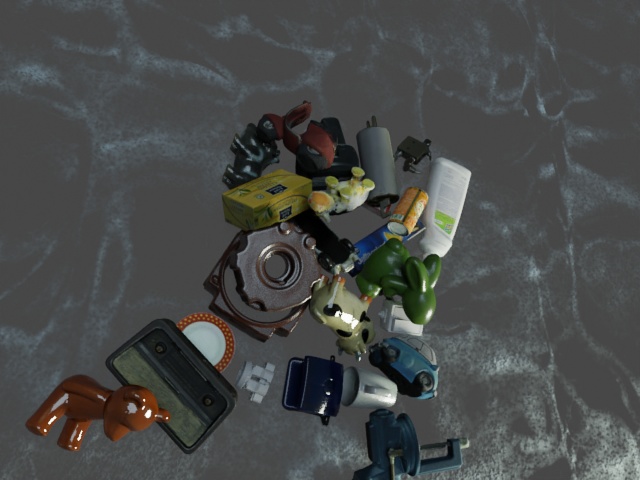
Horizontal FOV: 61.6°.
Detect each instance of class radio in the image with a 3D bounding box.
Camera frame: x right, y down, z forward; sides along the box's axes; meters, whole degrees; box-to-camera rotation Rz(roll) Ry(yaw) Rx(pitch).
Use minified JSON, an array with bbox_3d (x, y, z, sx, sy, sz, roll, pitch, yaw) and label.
[{"bbox_3d":[-0.265,0.260,0.990,0.131,0.073,0.229,-42,92,-9],"label":"radio"}]

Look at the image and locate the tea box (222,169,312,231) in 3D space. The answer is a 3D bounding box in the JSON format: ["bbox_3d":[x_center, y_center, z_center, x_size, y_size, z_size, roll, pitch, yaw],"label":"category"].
[{"bbox_3d":[-0.105,-0.081,1.106,0.098,0.068,0.169,22,37,34],"label":"tea box"}]

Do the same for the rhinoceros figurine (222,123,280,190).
[{"bbox_3d":[-0.142,-0.186,1.167,0.112,0.073,0.190,22,70,-9],"label":"rhinoceros figurine"}]

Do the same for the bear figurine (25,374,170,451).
[{"bbox_3d":[-0.365,0.298,0.903,0.196,0.120,0.132,9,56,27],"label":"bear figurine"}]

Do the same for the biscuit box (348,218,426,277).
[{"bbox_3d":[0.139,0.006,1.207,0.203,0.063,0.059,-32,85,-23],"label":"biscuit box"}]

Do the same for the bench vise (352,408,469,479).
[{"bbox_3d":[0.186,0.443,1.069,0.241,0.129,0.223,-4,76,-12],"label":"bench vise"}]

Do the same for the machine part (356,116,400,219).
[{"bbox_3d":[0.130,-0.165,1.212,0.079,0.079,0.243,-3,74,-18],"label":"machine part"}]

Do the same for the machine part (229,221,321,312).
[{"bbox_3d":[-0.083,0.051,1.019,0.179,0.056,0.179,0,89,-20],"label":"machine part"}]

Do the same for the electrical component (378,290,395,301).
[{"bbox_3d":[0.151,0.093,1.208,0.063,0.021,0.094,-30,85,-23],"label":"electrical component"}]

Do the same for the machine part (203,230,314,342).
[{"bbox_3d":[-0.116,0.088,1.092,0.201,0.087,0.201,33,67,-6],"label":"machine part"}]

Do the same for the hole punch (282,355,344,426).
[{"bbox_3d":[-0.005,0.291,1.070,0.116,0.092,0.142,14,68,-17],"label":"hole punch"}]

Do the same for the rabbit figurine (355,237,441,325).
[{"bbox_3d":[0.184,0.086,1.102,0.121,0.159,0.170,-10,52,-41],"label":"rabbit figurine"}]

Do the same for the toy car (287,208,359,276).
[{"bbox_3d":[-0.002,-0.003,1.139,0.073,0.056,0.202,-34,63,-22],"label":"toy car"}]

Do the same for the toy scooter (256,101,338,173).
[{"bbox_3d":[-0.031,-0.230,1.140,0.184,0.075,0.135,34,63,9],"label":"toy scooter"}]

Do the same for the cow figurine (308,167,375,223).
[{"bbox_3d":[0.033,-0.084,1.136,0.167,0.098,0.068,-25,63,-36],"label":"cow figurine"}]

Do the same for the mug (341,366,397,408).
[{"bbox_3d":[0.109,0.304,1.095,0.107,0.109,0.081,17,67,-26],"label":"mug"}]

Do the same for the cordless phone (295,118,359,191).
[{"bbox_3d":[0.007,-0.206,1.228,0.147,0.088,0.184,-6,66,-18],"label":"cordless phone"}]

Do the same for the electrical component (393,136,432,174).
[{"bbox_3d":[0.228,-0.207,1.307,0.078,0.045,0.102,27,63,22],"label":"electrical component"}]

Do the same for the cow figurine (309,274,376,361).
[{"bbox_3d":[0.051,0.163,1.094,0.194,0.086,0.127,40,68,-40],"label":"cow figurine"}]

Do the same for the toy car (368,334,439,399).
[{"bbox_3d":[0.186,0.255,1.133,0.161,0.109,0.103,43,61,2],"label":"toy car"}]
